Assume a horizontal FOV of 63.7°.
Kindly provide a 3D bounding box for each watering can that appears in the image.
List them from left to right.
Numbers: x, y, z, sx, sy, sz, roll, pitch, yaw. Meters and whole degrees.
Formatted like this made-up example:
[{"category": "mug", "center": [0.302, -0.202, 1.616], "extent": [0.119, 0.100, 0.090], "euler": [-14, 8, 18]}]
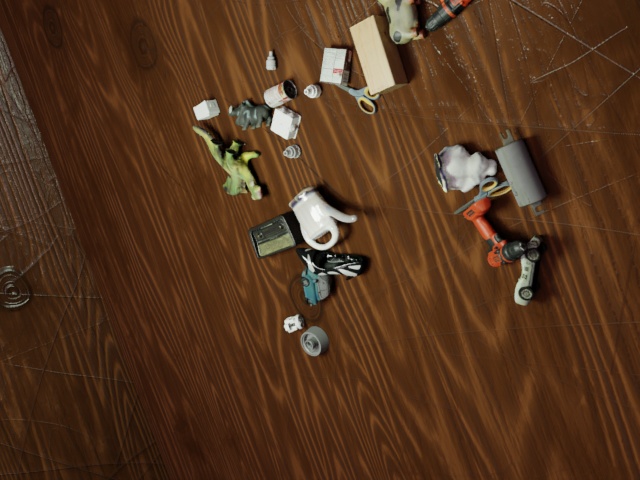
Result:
[{"category": "watering can", "center": [0.005, -0.089, 1.774], "extent": [0.105, 0.225, 0.342], "euler": [-28, -6, -32]}]

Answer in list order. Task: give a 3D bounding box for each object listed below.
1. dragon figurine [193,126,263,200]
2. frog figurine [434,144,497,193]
[{"category": "dragon figurine", "center": [-0.362, -0.281, 2.038], "extent": [0.414, 0.237, 0.124], "euler": [32, 40, 29]}, {"category": "frog figurine", "center": [0.410, -0.206, 1.454], "extent": [0.159, 0.139, 0.121], "euler": [-14, -14, 3]}]
